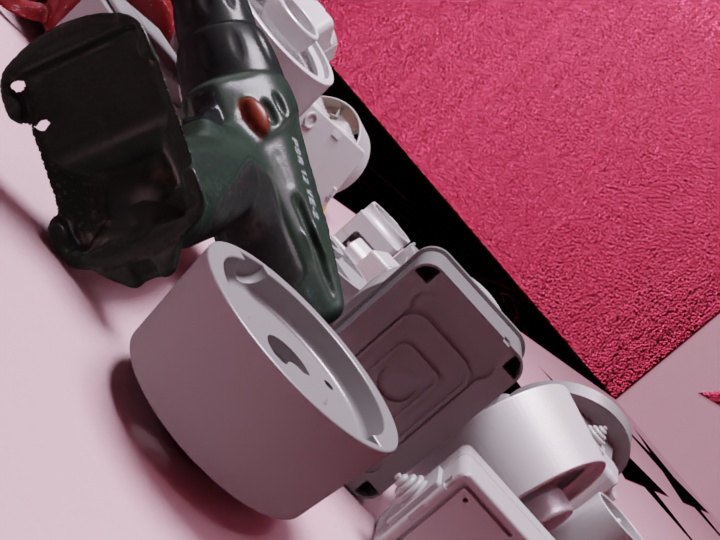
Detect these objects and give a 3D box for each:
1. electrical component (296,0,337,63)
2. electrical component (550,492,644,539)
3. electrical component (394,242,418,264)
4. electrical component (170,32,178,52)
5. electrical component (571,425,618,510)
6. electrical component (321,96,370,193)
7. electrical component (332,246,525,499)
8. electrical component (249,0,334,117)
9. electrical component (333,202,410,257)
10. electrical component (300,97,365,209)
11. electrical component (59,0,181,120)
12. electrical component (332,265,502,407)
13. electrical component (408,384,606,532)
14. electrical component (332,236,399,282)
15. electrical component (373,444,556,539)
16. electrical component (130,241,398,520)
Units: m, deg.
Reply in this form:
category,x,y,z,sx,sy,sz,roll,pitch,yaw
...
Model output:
category,x,y,z,sx,sy,sz,roll,pitch,yaw
electrical component,-0.084,-0.176,0.894,0.105,0.060,0.186,49,-23,11
electrical component,0.120,0.163,0.658,0.079,0.077,0.043,52,10,26
electrical component,0.059,0.034,0.967,0.096,0.061,0.061,45,10,-16
electrical component,-0.128,-0.141,0.778,0.080,0.080,0.051,51,15,20
electrical component,0.144,0.149,0.765,0.061,0.096,0.062,51,9,11
electrical component,-0.042,-0.124,1.063,0.099,0.099,0.064,54,4,31
electrical component,0.021,0.051,0.554,0.078,0.113,0.057,48,12,-2
electrical component,-0.063,-0.153,0.728,0.108,0.060,0.108,46,20,-21
electrical component,0.009,-0.026,1.003,0.050,0.056,0.089,48,9,1
electrical component,-0.054,-0.085,0.828,0.048,0.099,0.100,38,1,38
electrical component,-0.144,-0.115,0.640,0.061,0.062,0.096,37,14,-52
electrical component,0.032,0.052,0.633,0.108,0.108,0.060,49,15,6
electrical component,0.087,0.120,0.605,0.060,0.108,0.108,59,13,26
electrical component,0.000,0.000,0.882,0.076,0.047,0.066,48,8,8
electrical component,0.050,0.131,0.514,0.096,0.062,0.061,48,9,0
electrical component,-0.043,0.048,0.427,0.108,0.060,0.108,47,9,-10
